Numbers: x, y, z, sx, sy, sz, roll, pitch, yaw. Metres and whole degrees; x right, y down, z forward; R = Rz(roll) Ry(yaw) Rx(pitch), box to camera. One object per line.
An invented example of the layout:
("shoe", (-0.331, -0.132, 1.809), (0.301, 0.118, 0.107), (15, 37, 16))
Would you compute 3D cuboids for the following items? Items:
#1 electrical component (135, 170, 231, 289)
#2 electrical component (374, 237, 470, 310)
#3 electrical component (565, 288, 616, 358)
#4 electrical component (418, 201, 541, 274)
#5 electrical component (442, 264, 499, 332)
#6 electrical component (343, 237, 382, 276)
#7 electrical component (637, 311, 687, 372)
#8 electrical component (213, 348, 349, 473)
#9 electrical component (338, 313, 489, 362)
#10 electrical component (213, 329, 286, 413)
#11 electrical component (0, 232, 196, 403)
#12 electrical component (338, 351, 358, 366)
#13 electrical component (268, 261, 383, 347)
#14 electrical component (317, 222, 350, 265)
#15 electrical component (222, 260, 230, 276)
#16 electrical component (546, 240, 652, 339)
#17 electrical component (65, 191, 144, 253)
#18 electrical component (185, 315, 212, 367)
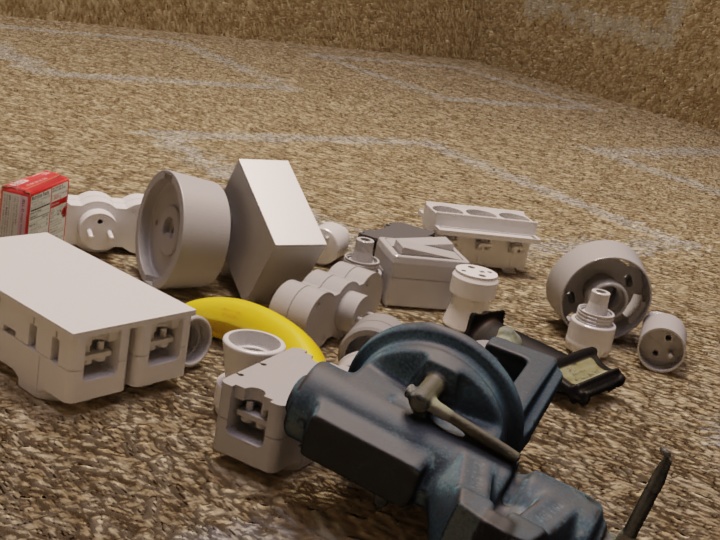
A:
("electrical component", (-0.156, -0.034, 0.982), (0.060, 0.108, 0.108), (6, 17, -33))
("electrical component", (0.065, 0.001, 1.067), (0.096, 0.061, 0.061), (5, 18, -17))
("electrical component", (0.218, 0.049, 1.001), (0.043, 0.062, 0.043), (9, 17, -3))
("electrical component", (0.132, -0.037, 1.223), (0.121, 0.063, 0.078), (5, 18, -16))
("electrical component", (0.105, 0.027, 1.017), (0.045, 0.055, 0.045), (9, 17, -3))
("electrical component", (0.000, 0.000, 1.031), (0.043, 0.062, 0.043), (9, 17, -3))
("electrical component", (0.289, 0.064, 1.026), (0.043, 0.043, 0.081), (15, 18, 14))
("electrical component", (-0.051, 0.094, 0.710), (0.050, 0.055, 0.089), (19, 19, 25))
("electrical component", (0.058, 0.070, 0.858), (0.138, 0.052, 0.074), (14, 18, 11))
("electrical component", (-0.078, 0.075, 0.757), (0.045, 0.055, 0.045), (10, 17, -3))
("electrical component", (-0.226, 0.033, 0.796), (0.186, 0.060, 0.105), (23, 21, 36))
("electrical component", (-0.004, 0.086, 0.803), (0.035, 0.035, 0.061), (12, 19, 5))
("electrical component", (-0.013, 0.034, 0.930), (0.074, 0.052, 0.138), (18, 19, 24))
("electrical component", (-0.031, -0.032, 1.151), (0.040, 0.040, 0.078), (15, 18, 16))
("electrical component", (-0.110, -0.022, 1.074), (0.064, 0.042, 0.081), (15, 18, 3))
("electrical component", (0.235, 0.019, 1.056), (0.099, 0.099, 0.064), (8, 23, -8))
("electrical component", (-0.253, -0.042, 1.034), (0.138, 0.052, 0.073), (3, 19, -21))
("electrical component", (-0.144, 0.050, 0.826), (0.046, 0.040, 0.040), (14, 16, 35))
